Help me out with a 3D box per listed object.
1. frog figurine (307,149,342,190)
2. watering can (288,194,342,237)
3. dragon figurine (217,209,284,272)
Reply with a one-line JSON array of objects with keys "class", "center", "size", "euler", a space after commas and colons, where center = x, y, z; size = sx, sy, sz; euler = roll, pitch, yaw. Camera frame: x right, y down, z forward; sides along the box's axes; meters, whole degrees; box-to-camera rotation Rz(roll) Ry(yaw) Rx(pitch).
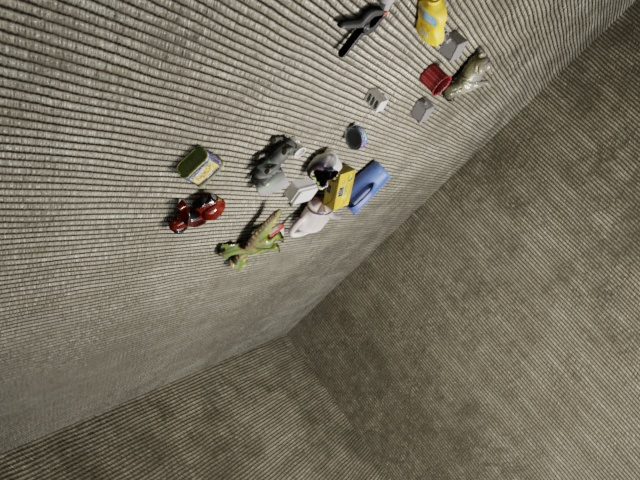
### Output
[{"class": "frog figurine", "center": [0.022, -0.278, 1.894], "size": [0.163, 0.122, 0.134], "euler": [-74, -175, -48]}, {"class": "watering can", "center": [0.007, -0.113, 2.245], "size": [0.351, 0.105, 0.219], "euler": [-24, 157, -42]}, {"class": "dragon figurine", "center": [-0.277, 0.013, 1.984], "size": [0.245, 0.124, 0.401], "euler": [-23, 158, -22]}]
